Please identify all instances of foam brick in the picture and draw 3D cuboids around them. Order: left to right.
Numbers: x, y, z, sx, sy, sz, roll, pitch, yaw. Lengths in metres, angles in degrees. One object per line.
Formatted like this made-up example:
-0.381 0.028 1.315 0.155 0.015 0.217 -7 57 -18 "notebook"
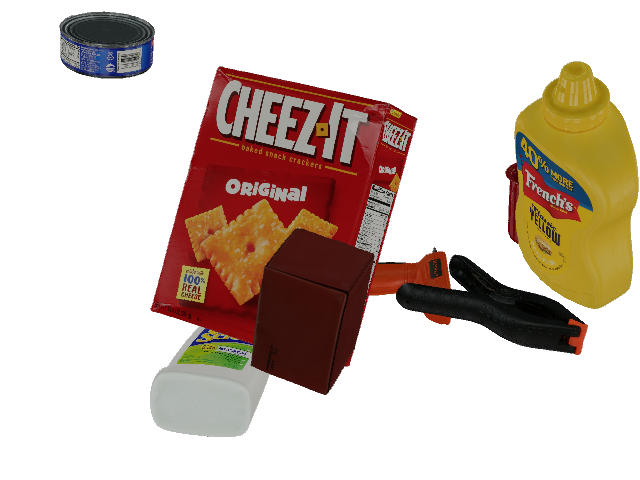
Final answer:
-0.005 0.042 0.638 0.053 0.078 0.051 20 35 13 "foam brick"

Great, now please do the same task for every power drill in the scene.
0.056 0.062 1.241 0.187 0.057 0.184 0 28 4 "power drill"

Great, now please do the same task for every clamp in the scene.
0.168 0.058 0.996 0.172 0.039 0.120 20 31 20 "clamp"

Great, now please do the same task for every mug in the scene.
0.268 -0.044 1.241 0.093 0.081 0.117 21 34 39 "mug"

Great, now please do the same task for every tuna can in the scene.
-0.196 -0.180 0.981 0.086 0.034 0.086 6 31 -3 "tuna can"

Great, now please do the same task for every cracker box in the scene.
-0.032 -0.021 0.874 0.164 0.214 0.072 16 1 25 "cracker box"

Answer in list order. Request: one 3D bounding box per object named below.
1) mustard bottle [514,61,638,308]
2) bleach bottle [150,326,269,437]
0.170 -0.043 0.715 0.058 0.191 0.096 -28 51 -12 "mustard bottle"
-0.099 0.116 1.126 0.102 0.068 0.250 6 20 4 "bleach bottle"
